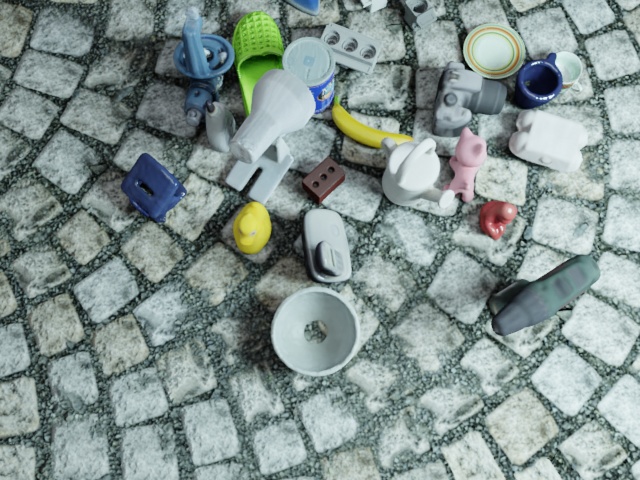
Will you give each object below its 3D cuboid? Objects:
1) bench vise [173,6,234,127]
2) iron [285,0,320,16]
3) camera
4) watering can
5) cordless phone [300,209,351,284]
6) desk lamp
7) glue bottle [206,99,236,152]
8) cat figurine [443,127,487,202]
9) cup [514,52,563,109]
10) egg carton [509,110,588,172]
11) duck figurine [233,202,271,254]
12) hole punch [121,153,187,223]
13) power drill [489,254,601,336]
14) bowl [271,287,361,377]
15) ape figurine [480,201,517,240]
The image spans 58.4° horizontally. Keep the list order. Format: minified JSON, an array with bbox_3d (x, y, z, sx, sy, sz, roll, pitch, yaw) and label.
[{"bbox_3d":[-0.226,-0.337,1.124,0.121,0.220,0.207,-11,79,-2],"label":"bench vise"},{"bbox_3d":[-0.074,-0.616,1.220,0.119,0.141,0.258,-33,80,-6],"label":"iron"},{"bbox_3d":[0.308,-0.288,1.174,0.136,0.101,0.143,11,79,2],"label":"camera"},{"bbox_3d":[0.184,-0.133,1.096,0.172,0.194,0.101,26,80,5],"label":"watering can"},{"bbox_3d":[0.010,0.004,1.073,0.094,0.185,0.147,-12,79,-2],"label":"cordless phone"},{"bbox_3d":[-0.101,-0.195,1.099,0.118,0.213,0.203,30,80,6],"label":"desk lamp"},{"bbox_3d":[-0.202,-0.236,1.128,0.037,0.173,0.078,13,79,3],"label":"glue bottle"},{"bbox_3d":[0.294,-0.152,1.138,0.067,0.118,0.128,11,79,3],"label":"cat figurine"},{"bbox_3d":[0.445,-0.322,1.184,0.091,0.095,0.118,28,80,6],"label":"cup"},{"bbox_3d":[0.466,-0.202,1.172,0.150,0.069,0.107,18,79,4],"label":"egg carton"},{"bbox_3d":[-0.138,-0.029,1.131,0.077,0.086,0.104,9,79,2],"label":"duck figurine"},{"bbox_3d":[-0.335,-0.102,1.143,0.108,0.091,0.101,42,82,8],"label":"hole punch"},{"bbox_3d":[0.384,0.110,1.040,0.230,0.208,0.075,-32,80,-6],"label":"power drill"},{"bbox_3d":[-0.007,0.176,1.095,0.167,0.075,0.167,0,79,0],"label":"bowl"},{"bbox_3d":[0.357,-0.048,1.131,0.078,0.092,0.076,-23,79,-4],"label":"ape figurine"}]
